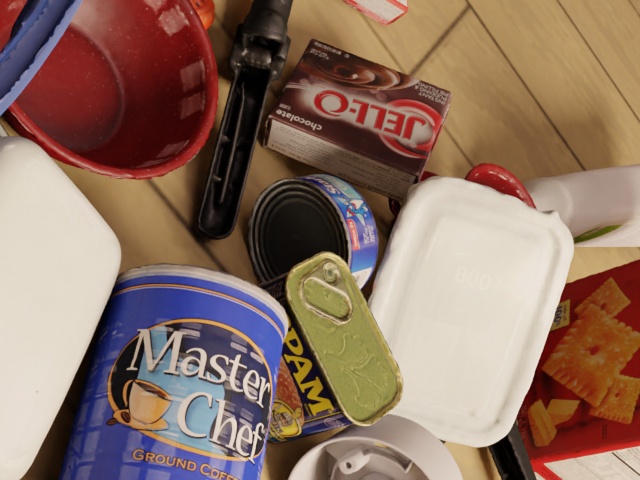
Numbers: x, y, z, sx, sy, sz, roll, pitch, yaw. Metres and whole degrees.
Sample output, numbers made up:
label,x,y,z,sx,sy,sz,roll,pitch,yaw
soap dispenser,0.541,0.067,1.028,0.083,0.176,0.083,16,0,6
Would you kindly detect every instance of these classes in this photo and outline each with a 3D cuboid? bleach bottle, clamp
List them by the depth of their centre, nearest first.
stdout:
label,x,y,z,sx,sy,sz,roll,pitch,yaw
clamp,-0.042,-0.111,0.695,0.036,0.165,0.210,15,35,-6
clamp,0.122,0.120,0.783,0.120,0.039,0.171,35,53,-23
bleach bottle,0.240,-0.029,0.917,0.250,0.103,0.068,-3,70,-45

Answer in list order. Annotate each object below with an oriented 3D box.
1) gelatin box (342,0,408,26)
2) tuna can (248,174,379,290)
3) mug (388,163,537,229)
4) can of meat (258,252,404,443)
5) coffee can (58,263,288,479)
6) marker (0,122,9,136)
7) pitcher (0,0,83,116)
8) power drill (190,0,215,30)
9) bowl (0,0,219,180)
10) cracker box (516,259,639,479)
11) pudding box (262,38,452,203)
label,x,y,z,sx,sy,sz,roll,pitch,yaw
gelatin box,0.031,-0.223,0.859,0.089,0.030,0.073,20,58,-37
tuna can,-0.004,0.001,0.683,0.033,0.086,0.086,-14,82,-48
mug,0.098,-0.007,0.787,0.117,0.082,0.093,38,50,-26
can of meat,-0.011,0.069,0.647,0.057,0.084,0.102,-28,92,-46
coffee can,-0.077,0.098,0.558,0.102,0.103,0.140,30,54,-31
marker,-0.196,-0.080,0.584,0.020,0.020,0.121,-38,99,-46
pitcher,-0.220,-0.100,0.465,0.145,0.149,0.242,53,53,-50
power drill,-0.101,-0.241,0.722,0.184,0.057,0.187,55,47,-15
bowl,-0.139,-0.102,0.623,0.161,0.055,0.162,20,59,-37
cracker box,0.248,0.093,0.790,0.072,0.214,0.164,37,50,-27
pudding box,0.027,-0.084,0.750,0.113,0.039,0.090,20,50,5
